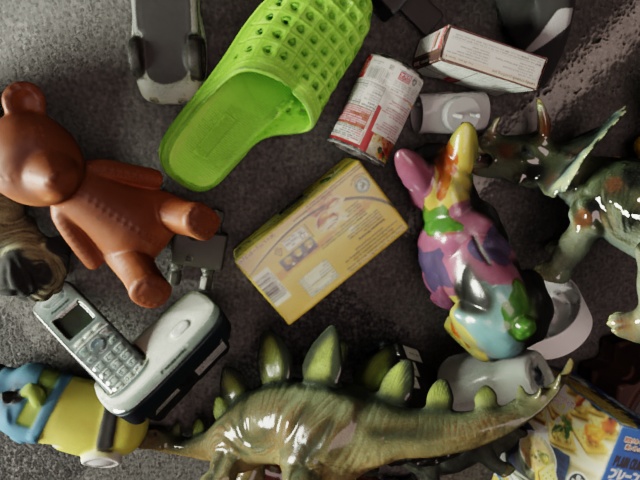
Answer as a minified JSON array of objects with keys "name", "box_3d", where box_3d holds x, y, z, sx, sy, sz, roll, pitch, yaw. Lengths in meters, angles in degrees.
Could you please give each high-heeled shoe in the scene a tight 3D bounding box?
[{"name":"high-heeled shoe","box_3d":[0.170,-0.253,0.549,0.145,0.086,0.248,-20,121,-2]}]

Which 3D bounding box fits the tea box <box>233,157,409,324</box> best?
[{"name":"tea box","box_3d":[-0.001,-0.002,0.591,0.169,0.068,0.098,-38,105,-2]}]

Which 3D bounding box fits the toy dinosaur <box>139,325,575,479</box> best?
[{"name":"toy dinosaur","box_3d":[0.001,0.189,0.535,0.472,0.105,0.198,-7,65,25]}]

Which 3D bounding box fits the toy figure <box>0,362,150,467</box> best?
[{"name":"toy figure","box_3d":[-0.274,0.180,0.576,0.180,0.082,0.089,29,97,-11]}]

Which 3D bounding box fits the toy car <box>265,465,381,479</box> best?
[{"name":"toy car","box_3d":[-0.017,0.288,0.652,0.202,0.053,0.089,23,93,-11]}]

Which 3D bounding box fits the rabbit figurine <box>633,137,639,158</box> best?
[{"name":"rabbit figurine","box_3d":[0.423,-0.116,0.613,0.162,0.122,0.173,-5,101,-13]}]

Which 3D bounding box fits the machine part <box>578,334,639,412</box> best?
[{"name":"machine part","box_3d":[0.449,0.221,0.698,0.201,0.087,0.201,-6,103,-9]}]

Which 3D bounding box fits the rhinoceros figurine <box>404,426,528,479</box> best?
[{"name":"rhinoceros figurine","box_3d":[0.188,0.236,0.670,0.190,0.073,0.112,-29,94,-1]}]

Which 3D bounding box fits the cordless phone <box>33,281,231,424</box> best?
[{"name":"cordless phone","box_3d":[-0.199,0.089,0.573,0.184,0.088,0.146,39,70,15]}]

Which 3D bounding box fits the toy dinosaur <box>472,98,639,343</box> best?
[{"name":"toy dinosaur","box_3d":[0.334,-0.010,0.532,0.131,0.405,0.192,-10,125,-36]}]

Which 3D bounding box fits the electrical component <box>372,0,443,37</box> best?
[{"name":"electrical component","box_3d":[0.084,-0.269,0.566,0.119,0.048,0.075,44,92,-12]}]

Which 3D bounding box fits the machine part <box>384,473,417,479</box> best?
[{"name":"machine part","box_3d":[0.143,0.348,0.697,0.139,0.039,0.084,9,91,-9]}]

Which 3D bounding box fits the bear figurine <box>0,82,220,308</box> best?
[{"name":"bear figurine","box_3d":[-0.210,-0.041,0.492,0.120,0.132,0.195,-54,139,-10]}]

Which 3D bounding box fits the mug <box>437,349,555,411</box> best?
[{"name":"mug","box_3d":[0.201,0.154,0.585,0.109,0.107,0.081,-15,81,-40]}]

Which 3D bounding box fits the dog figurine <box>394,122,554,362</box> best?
[{"name":"dog figurine","box_3d":[0.153,-0.006,0.566,0.108,0.192,0.219,-23,119,2]}]

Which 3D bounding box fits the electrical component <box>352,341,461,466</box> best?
[{"name":"electrical component","box_3d":[0.097,0.182,0.606,0.058,0.134,0.114,-33,142,23]}]

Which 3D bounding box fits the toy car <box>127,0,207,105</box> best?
[{"name":"toy car","box_3d":[-0.152,-0.237,0.530,0.074,0.056,0.201,-1,100,-2]}]

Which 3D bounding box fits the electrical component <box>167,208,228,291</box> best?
[{"name":"electrical component","box_3d":[-0.136,0.008,0.595,0.063,0.021,0.094,11,99,-11]}]

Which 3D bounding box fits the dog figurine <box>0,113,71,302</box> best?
[{"name":"dog figurine","box_3d":[-0.312,-0.046,0.528,0.190,0.121,0.172,35,97,-28]}]
